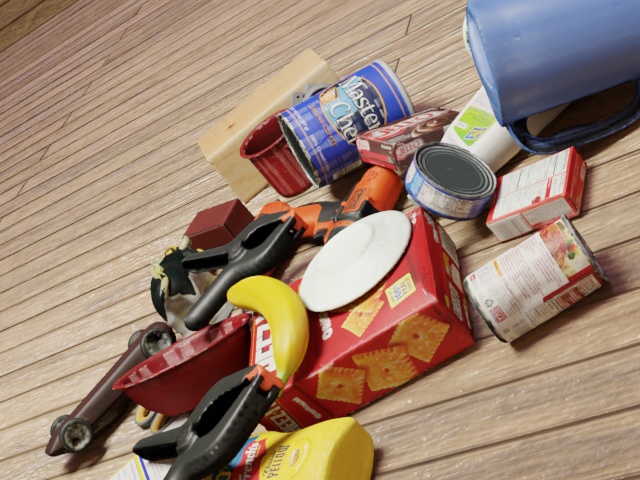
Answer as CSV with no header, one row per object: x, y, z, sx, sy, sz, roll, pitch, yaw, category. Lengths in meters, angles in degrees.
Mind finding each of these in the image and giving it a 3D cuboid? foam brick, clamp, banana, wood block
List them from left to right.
-0.111,0.190,0.938,0.210,0.036,0.164,-42,24,26,clamp
-0.127,-0.010,1.381,0.078,0.053,0.051,-16,35,37,foam brick
-0.091,0.018,1.188,0.171,0.039,0.120,-37,40,7,clamp
-0.048,0.072,1.013,0.069,0.037,0.198,-40,27,4,banana
-0.059,-0.160,1.477,0.206,0.090,0.091,-39,28,3,wood block

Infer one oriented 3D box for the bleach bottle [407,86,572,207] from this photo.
0.187,-0.127,1.139,0.251,0.068,0.103,-45,28,-4,bleach bottle

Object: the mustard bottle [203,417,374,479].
-0.046,0.211,0.934,0.192,0.058,0.096,-17,36,39,mustard bottle

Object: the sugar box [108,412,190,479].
-0.177,0.257,1.049,0.176,0.048,0.093,-39,25,-3,sugar box

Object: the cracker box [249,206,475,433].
0.032,0.079,1.017,0.214,0.072,0.164,-31,28,19,cracker box

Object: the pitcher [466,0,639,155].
0.270,-0.195,1.029,0.243,0.149,0.145,-16,44,6,pitcher

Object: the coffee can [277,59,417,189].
0.034,-0.139,1.280,0.140,0.103,0.103,-29,26,-6,coffee can

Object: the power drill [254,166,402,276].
-0.008,0.001,1.205,0.188,0.057,0.184,-10,36,41,power drill

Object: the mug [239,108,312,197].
-0.038,-0.110,1.382,0.093,0.081,0.117,-49,28,-17,mug

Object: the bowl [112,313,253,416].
-0.130,0.136,1.105,0.162,0.055,0.162,-27,5,3,bowl

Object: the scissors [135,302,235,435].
-0.152,0.139,1.212,0.096,0.016,0.201,-18,38,43,scissors

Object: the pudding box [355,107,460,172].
0.109,-0.114,1.200,0.113,0.039,0.090,-19,20,-22,pudding box

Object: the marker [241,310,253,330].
-0.084,0.066,1.244,0.020,0.020,0.121,-35,27,11,marker

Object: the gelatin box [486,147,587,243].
0.208,-0.043,1.019,0.089,0.030,0.073,-23,30,36,gelatin box

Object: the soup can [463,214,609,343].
0.181,0.034,0.898,0.102,0.068,0.068,-34,27,14,soup can

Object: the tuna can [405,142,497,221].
0.128,-0.057,1.047,0.086,0.086,0.034,-81,10,-52,tuna can
